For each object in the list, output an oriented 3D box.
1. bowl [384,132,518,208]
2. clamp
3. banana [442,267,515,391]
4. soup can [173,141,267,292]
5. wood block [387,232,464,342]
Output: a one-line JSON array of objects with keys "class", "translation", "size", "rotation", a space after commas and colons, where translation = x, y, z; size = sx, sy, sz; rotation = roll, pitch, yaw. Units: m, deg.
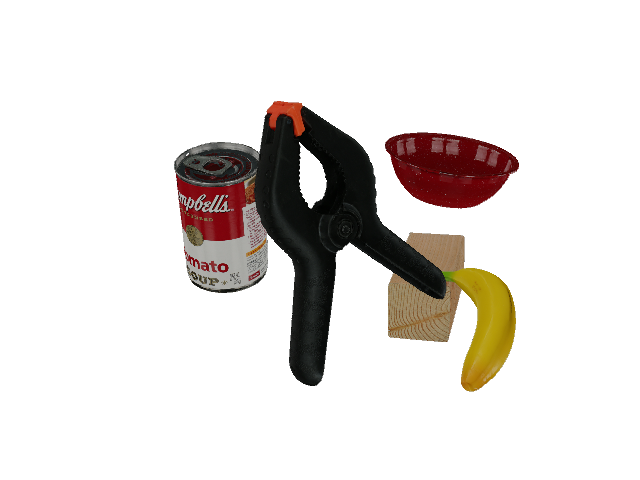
[{"class": "bowl", "translation": [0.154, -0.080, 1.283], "size": [0.162, 0.055, 0.162], "rotation": [6, 23, -3]}, {"class": "clamp", "translation": [0.001, 0.001, 0.648], "size": [0.120, 0.171, 0.039], "rotation": [-43, 24, -26]}, {"class": "banana", "translation": [0.162, 0.079, 1.062], "size": [0.070, 0.037, 0.198], "rotation": [-29, 26, 14]}, {"class": "soup can", "translation": [-0.078, -0.018, 0.849], "size": [0.068, 0.102, 0.068], "rotation": [-1, 32, 1]}, {"class": "wood block", "translation": [0.163, 0.067, 1.620], "size": [0.091, 0.090, 0.206], "rotation": [4, 22, 12]}]
